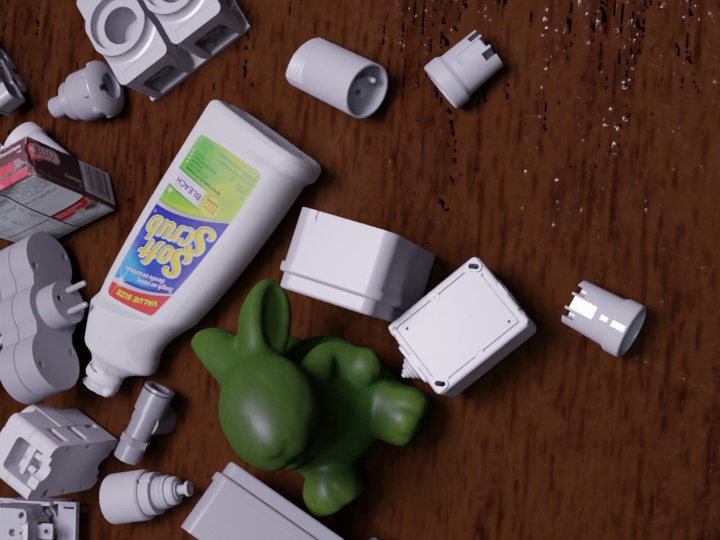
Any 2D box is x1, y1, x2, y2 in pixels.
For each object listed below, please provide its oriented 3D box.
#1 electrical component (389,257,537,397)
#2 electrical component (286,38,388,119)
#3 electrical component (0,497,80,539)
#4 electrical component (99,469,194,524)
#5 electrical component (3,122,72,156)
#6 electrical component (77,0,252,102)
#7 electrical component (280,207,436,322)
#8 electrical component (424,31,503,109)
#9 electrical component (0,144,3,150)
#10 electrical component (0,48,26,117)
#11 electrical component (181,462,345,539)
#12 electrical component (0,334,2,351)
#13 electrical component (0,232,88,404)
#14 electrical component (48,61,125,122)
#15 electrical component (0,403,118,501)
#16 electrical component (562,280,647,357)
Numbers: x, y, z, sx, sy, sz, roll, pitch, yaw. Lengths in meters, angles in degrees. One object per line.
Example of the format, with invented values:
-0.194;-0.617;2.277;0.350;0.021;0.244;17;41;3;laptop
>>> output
0.070;0.046;0.766;0.096;0.061;0.061;-40;73;7;electrical component
-0.022;-0.151;0.826;0.081;0.043;0.043;32;97;36;electrical component
-0.273;0.209;0.878;0.081;0.064;0.042;-2;84;20;electrical component
-0.170;0.178;0.856;0.078;0.040;0.040;-11;82;18;electrical component
-0.273;-0.097;0.917;0.046;0.040;0.040;36;98;13;electrical component
-0.186;-0.249;0.886;0.105;0.060;0.186;-34;75;14;electrical component
0.000;0.000;0.771;0.078;0.113;0.057;17;89;20;electrical component
0.077;-0.149;0.796;0.046;0.040;0.040;-39;74;6;electrical component
-0.330;-0.082;0.935;0.044;0.044;0.065;23;89;20;electrical component
-0.334;-0.162;0.935;0.057;0.058;0.078;-34;76;11;electrical component
-0.067;0.196;0.784;0.113;0.078;0.057;33;73;7;electrical component
-0.323;0.041;0.911;0.061;0.061;0.096;-45;73;11;electrical component
-0.247;0.032;0.862;0.074;0.052;0.138;-23;62;22;electrical component
-0.233;-0.145;0.904;0.062;0.048;0.048;-16;80;24;electrical component
-0.248;0.143;0.860;0.056;0.089;0.050;32;97;19;electrical component
0.169;0.033;0.748;0.046;0.040;0.040;30;96;26;electrical component
